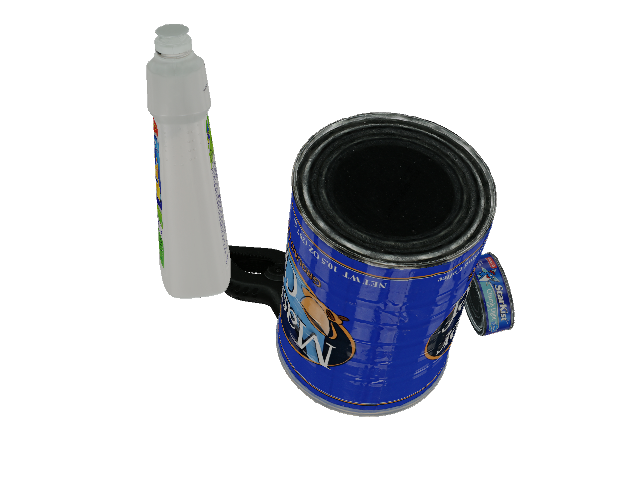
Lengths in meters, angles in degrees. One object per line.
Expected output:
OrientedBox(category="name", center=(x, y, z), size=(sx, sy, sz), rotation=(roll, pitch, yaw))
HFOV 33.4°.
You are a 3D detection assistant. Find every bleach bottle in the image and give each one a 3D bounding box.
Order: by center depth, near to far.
OrientedBox(category="bleach bottle", center=(-0.122, -0.075, 0.962), size=(0.068, 0.251, 0.102), rotation=(-6, 33, -7))

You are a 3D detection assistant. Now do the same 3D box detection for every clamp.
OrientedBox(category="clamp", center=(-0.046, 0.052, 1.172), size=(0.210, 0.036, 0.164), rotation=(17, 31, 25))

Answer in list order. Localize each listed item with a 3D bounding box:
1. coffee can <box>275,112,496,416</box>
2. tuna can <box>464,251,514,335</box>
OrientedBox(category="coffee can", center=(0.031, 0.016, 0.578), size=(0.102, 0.103, 0.140), rotation=(0, -39, -6))
OrientedBox(category="tuna can", center=(0.176, 0.058, 1.139), size=(0.033, 0.086, 0.086), rotation=(-14, 1, -6))
